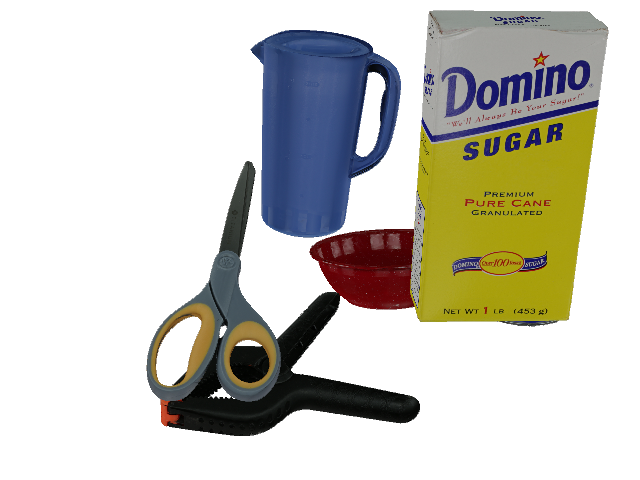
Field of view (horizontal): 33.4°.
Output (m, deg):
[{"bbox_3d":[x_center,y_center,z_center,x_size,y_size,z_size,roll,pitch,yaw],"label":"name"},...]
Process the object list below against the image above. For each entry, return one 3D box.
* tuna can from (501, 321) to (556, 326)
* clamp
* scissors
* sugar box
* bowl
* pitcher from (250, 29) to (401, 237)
[{"bbox_3d":[0.166,0.037,0.893,0.086,0.034,0.086,3,23,-1],"label":"tuna can"},{"bbox_3d":[-0.031,0.123,0.907,0.209,0.036,0.165,-18,41,-27],"label":"clamp"},{"bbox_3d":[-0.050,0.031,0.738,0.096,0.201,0.016,21,-34,11],"label":"scissors"},{"bbox_3d":[0.103,-0.039,0.607,0.093,0.176,0.048,-1,27,-4],"label":"sugar box"},{"bbox_3d":[0.071,0.032,1.090,0.162,0.055,0.162,-3,13,1],"label":"bowl"},{"bbox_3d":[-0.002,-0.130,1.317,0.144,0.243,0.149,-9,27,-29],"label":"pitcher"}]
